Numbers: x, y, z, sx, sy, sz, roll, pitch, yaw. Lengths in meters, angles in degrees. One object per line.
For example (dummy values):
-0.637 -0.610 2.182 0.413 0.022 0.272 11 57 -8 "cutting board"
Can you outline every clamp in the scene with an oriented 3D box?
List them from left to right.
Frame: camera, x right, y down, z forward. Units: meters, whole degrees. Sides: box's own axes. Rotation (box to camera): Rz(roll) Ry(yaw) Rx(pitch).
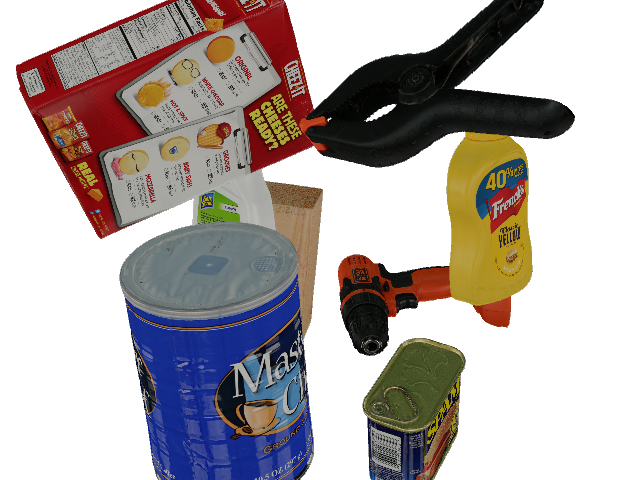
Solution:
0.071 -0.083 0.648 0.172 0.120 0.039 -27 -48 16 "clamp"

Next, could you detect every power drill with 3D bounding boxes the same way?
0.115 0.067 1.201 0.187 0.057 0.184 -2 28 -3 "power drill"

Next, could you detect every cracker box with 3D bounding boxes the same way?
-0.121 -0.113 0.887 0.213 0.072 0.164 -25 -38 -7 "cracker box"

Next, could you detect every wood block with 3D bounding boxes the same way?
-0.055 0.032 1.492 0.090 0.206 0.090 8 22 6 "wood block"

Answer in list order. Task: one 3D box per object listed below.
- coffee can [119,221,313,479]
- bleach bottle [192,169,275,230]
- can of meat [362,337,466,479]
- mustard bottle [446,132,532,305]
-0.059 0.074 0.643 0.103 0.140 0.103 -3 28 2 "coffee can"
-0.086 -0.011 1.117 0.103 0.251 0.068 13 23 25 "bleach bottle"
0.076 0.144 0.862 0.057 0.084 0.102 15 40 23 "can of meat"
0.163 -0.040 1.029 0.096 0.191 0.058 -20 24 -37 "mustard bottle"
